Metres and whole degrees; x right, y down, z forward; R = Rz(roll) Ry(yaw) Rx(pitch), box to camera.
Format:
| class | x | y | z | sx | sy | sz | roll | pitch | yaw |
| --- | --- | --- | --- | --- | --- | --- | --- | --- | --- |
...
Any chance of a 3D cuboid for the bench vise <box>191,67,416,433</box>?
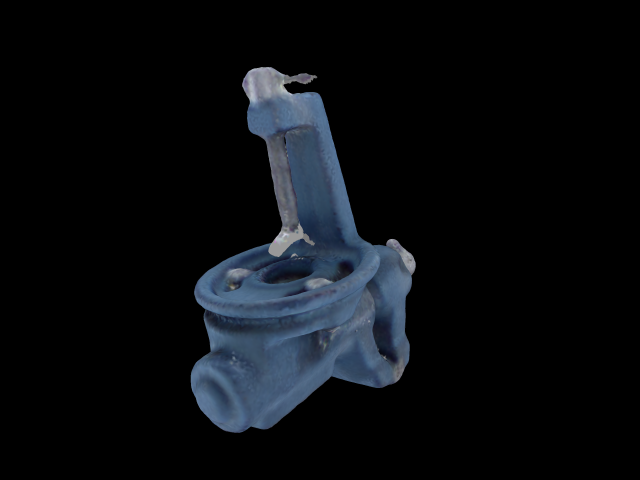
| class | x | y | z | sx | sy | sz | roll | pitch | yaw |
| --- | --- | --- | --- | --- | --- | --- | --- | --- | --- |
| bench vise | -0.007 | 0.001 | 0.405 | 0.121 | 0.220 | 0.208 | 2 | 5 | 22 |
